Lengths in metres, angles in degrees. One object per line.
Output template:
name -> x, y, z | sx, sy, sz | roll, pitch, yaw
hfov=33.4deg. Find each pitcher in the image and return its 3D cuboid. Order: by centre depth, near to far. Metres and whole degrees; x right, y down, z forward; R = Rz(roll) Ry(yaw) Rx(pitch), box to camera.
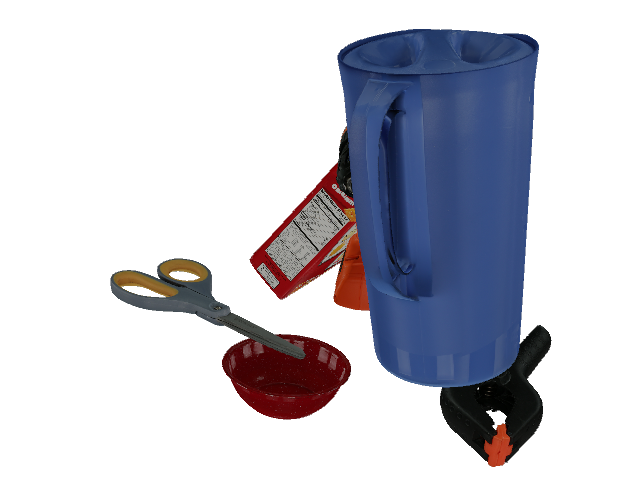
pitcher -> 0.080, -0.019, 0.746 | 0.149, 0.243, 0.145 | -10, 23, -12

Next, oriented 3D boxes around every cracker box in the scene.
cracker box -> 0.032, -0.040, 1.260 | 0.214, 0.072, 0.163 | -47, -10, 34

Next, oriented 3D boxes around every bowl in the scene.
bowl -> -0.043, 0.178, 1.340 | 0.162, 0.055, 0.162 | 3, 22, -1

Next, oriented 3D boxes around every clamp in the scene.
clamp -> 0.143, 0.113, 0.854 | 0.120, 0.039, 0.171 | -5, 33, -5

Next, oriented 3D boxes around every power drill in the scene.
power drill -> 0.045, -0.031, 0.981 | 0.057, 0.188, 0.184 | 8, 32, 9

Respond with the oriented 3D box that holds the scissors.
scissors -> -0.083, 0.052, 0.902 | 0.202, 0.016, 0.096 | 14, 26, 22
